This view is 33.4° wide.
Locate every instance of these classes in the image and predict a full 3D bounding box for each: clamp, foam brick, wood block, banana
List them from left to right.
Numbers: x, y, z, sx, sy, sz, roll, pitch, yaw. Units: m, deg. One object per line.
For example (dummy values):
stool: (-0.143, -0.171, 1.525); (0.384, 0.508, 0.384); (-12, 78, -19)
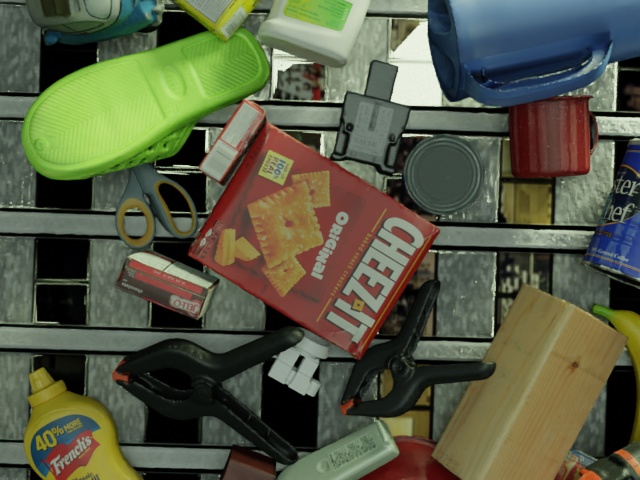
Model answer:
clamp: (-0.112, 0.143, 1.114); (0.210, 0.036, 0.165); (14, 116, 7)
foam brick: (-0.078, 0.254, 1.116); (0.051, 0.078, 0.053); (21, 90, -2)
clamp: (0.089, 0.123, 1.125); (0.172, 0.039, 0.120); (-29, 62, 15)
wood block: (0.215, 0.163, 1.099); (0.090, 0.090, 0.206); (29, 90, -27)
banana: (0.343, 0.159, 1.143); (0.070, 0.037, 0.198); (-11, 89, 16)

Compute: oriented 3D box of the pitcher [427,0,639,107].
pitcher: (0.237, -0.219, 1.091); (0.242, 0.145, 0.149); (-11, 94, -4)

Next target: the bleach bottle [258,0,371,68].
bleach bottle: (0.021, -0.315, 1.125); (0.102, 0.068, 0.251); (18, 88, -3)

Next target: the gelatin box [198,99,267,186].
gelatin box: (-0.089, -0.101, 1.118); (0.030, 0.073, 0.089); (33, 89, -1)

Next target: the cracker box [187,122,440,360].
cracker box: (-0.007, 0.001, 1.120); (0.213, 0.072, 0.164); (32, 90, -1)

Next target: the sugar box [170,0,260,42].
sugar box: (-0.140, -0.296, 1.116); (0.176, 0.048, 0.093); (40, 89, 15)

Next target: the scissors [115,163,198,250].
scissors: (-0.210, -0.076, 1.144); (0.096, 0.016, 0.202); (-37, 91, -3)

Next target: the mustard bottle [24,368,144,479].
mustard bottle: (-0.256, 0.223, 1.124); (0.096, 0.058, 0.191); (-27, 90, 4)

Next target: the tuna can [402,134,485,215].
tuna can: (0.131, -0.069, 1.140); (0.086, 0.034, 0.086); (0, 90, -1)

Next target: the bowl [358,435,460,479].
bowl: (0.093, 0.292, 1.129); (0.162, 0.055, 0.162); (0, 90, 0)

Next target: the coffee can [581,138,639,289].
coffee can: (0.345, -0.022, 1.108); (0.103, 0.103, 0.140); (22, 90, -1)

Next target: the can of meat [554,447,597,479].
can of meat: (0.263, 0.271, 1.131); (0.084, 0.057, 0.102); (26, 90, 1)

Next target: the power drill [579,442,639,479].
power drill: (0.327, 0.299, 1.082); (0.184, 0.057, 0.187); (-28, 104, -9)

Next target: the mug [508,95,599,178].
mug: (0.249, -0.108, 1.122); (0.117, 0.093, 0.081); (-7, 96, -37)

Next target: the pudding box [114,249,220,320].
pudding box: (-0.154, 0.045, 1.097); (0.090, 0.113, 0.039); (23, 95, 0)
